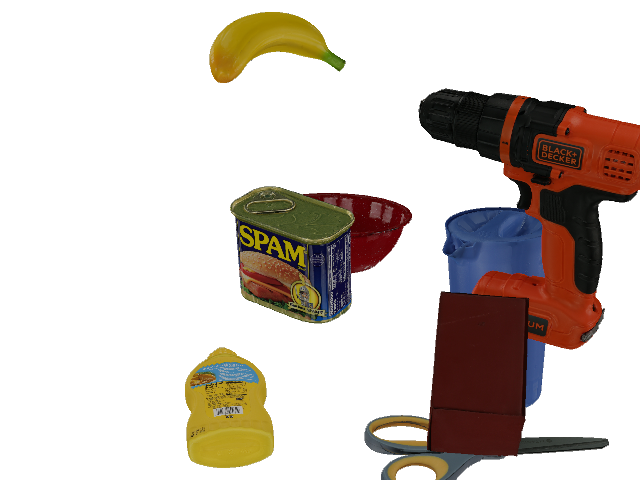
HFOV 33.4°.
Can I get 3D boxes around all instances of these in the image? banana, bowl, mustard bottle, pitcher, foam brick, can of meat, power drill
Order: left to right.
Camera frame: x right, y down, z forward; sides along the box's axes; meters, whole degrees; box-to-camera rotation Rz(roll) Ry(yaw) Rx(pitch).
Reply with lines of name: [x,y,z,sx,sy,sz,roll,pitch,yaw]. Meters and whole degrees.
mustard bottle: [-0.110,0.184,1.249,0.096,0.058,0.191,-5,29,-6]
banana: [-0.048,-0.181,0.981,0.070,0.037,0.197,42,32,20]
can of meat: [-0.022,0.013,0.873,0.102,0.084,0.057,20,36,32]
bowl: [0.015,-0.004,1.115,0.162,0.055,0.162,0,17,0]
foam brick: [0.089,0.075,0.602,0.051,0.078,0.053,5,-35,7]
pitcher: [0.234,0.084,1.344,0.149,0.243,0.145,1,20,12]
power drill: [0.157,-0.019,0.818,0.185,0.188,0.057,17,34,26]

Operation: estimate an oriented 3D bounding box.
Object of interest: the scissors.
scissors: [0.133,0.180,0.865,0.202,0.016,0.096,7,34,8]
